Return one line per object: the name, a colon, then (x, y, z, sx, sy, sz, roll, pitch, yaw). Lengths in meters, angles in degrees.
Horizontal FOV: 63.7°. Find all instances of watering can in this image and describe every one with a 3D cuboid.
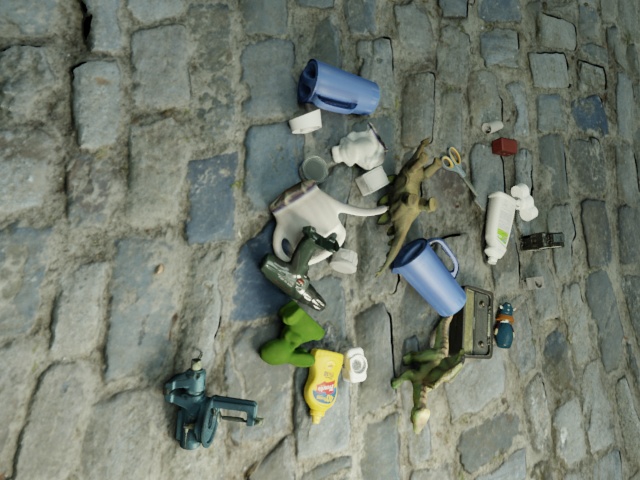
watering can: (0.004, -0.074, 1.474, 0.349, 0.104, 0.223, -33, 97, -9)

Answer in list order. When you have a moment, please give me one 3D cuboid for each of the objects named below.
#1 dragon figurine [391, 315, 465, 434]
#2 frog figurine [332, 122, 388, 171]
dragon figurine: (0.349, 0.363, 1.498, 0.121, 0.240, 0.417, 38, 67, -10)
frog figurine: (0.122, -0.275, 1.611, 0.159, 0.122, 0.138, -30, 85, 7)
